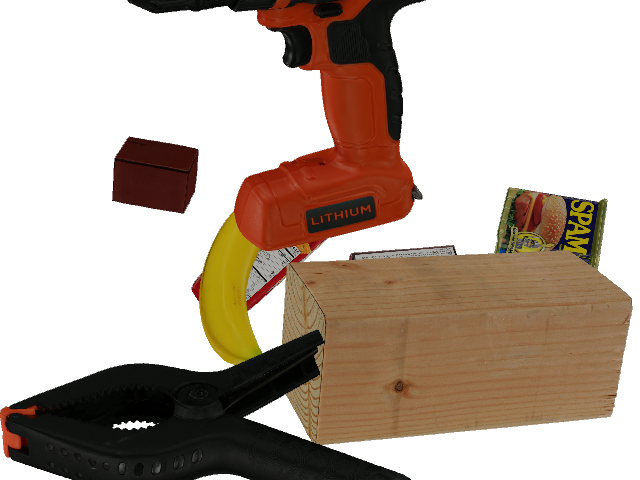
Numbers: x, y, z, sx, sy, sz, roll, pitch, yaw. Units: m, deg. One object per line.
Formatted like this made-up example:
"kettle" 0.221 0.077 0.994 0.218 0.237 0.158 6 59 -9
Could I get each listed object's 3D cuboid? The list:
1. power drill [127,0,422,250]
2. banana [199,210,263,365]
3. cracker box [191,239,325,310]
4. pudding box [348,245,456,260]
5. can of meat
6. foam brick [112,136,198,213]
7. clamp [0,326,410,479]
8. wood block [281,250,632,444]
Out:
"power drill" -0.012 -0.088 0.572 0.184 0.188 0.057 -12 37 -18
"banana" -0.061 0.026 0.865 0.069 0.197 0.037 11 -37 -10
"cracker box" -0.037 -0.008 1.254 0.214 0.072 0.164 -42 0 29
"pudding box" 0.077 0.046 1.085 0.113 0.039 0.090 -6 -33 -17
"can of meat" 0.190 0.004 0.893 0.084 0.057 0.102 10 43 13
"foam brick" -0.168 -0.068 1.096 0.078 0.051 0.053 10 32 3
"clamp" -0.061 0.092 0.575 0.210 0.036 0.164 1 24 -4
"wood block" 0.086 0.066 0.701 0.205 0.091 0.090 -2 22 -17
